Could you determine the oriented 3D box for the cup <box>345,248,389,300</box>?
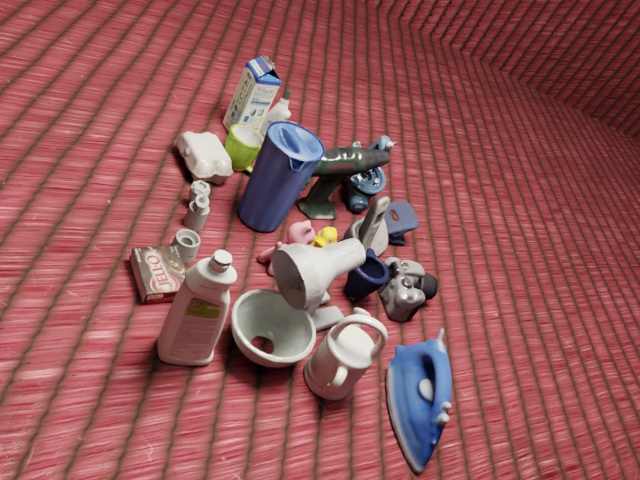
[{"bbox_3d":[0.097,0.081,1.301,0.092,0.095,0.117,22,38,-13],"label":"cup"}]

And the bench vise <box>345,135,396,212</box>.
[{"bbox_3d":[0.116,-0.214,1.539,0.122,0.219,0.207,-1,48,-36],"label":"bench vise"}]

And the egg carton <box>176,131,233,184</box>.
[{"bbox_3d":[-0.278,-0.199,1.371,0.107,0.069,0.150,-7,52,-40],"label":"egg carton"}]

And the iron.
[{"bbox_3d":[0.212,0.298,1.101,0.119,0.141,0.258,20,39,-15],"label":"iron"}]

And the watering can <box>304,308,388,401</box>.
[{"bbox_3d":[0.052,0.198,1.058,0.101,0.194,0.172,15,40,-21],"label":"watering can"}]

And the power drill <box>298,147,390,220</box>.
[{"bbox_3d":[0.041,-0.148,1.423,0.230,0.208,0.075,-1,48,-35],"label":"power drill"}]

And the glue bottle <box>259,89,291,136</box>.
[{"bbox_3d":[-0.115,-0.334,1.550,0.078,0.173,0.037,28,37,-4],"label":"glue bottle"}]

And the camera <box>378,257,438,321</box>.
[{"bbox_3d":[0.218,0.110,1.349,0.137,0.100,0.143,11,42,-25],"label":"camera"}]

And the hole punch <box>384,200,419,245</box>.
[{"bbox_3d":[0.194,-0.049,1.516,0.101,0.091,0.108,5,45,-30],"label":"hole punch"}]

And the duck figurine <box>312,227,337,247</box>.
[{"bbox_3d":[0.012,0.005,1.334,0.077,0.086,0.105,39,38,9],"label":"duck figurine"}]

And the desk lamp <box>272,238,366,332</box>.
[{"bbox_3d":[-0.011,0.085,1.124,0.204,0.213,0.117,-11,54,-42],"label":"desk lamp"}]

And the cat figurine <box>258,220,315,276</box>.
[{"bbox_3d":[-0.061,0.007,1.255,0.067,0.117,0.128,46,39,18],"label":"cat figurine"}]

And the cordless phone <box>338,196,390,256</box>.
[{"bbox_3d":[0.137,-0.038,1.388,0.094,0.185,0.148,42,38,13],"label":"cordless phone"}]

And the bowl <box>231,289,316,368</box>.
[{"bbox_3d":[-0.097,0.177,1.075,0.168,0.074,0.167,19,39,-16],"label":"bowl"}]
